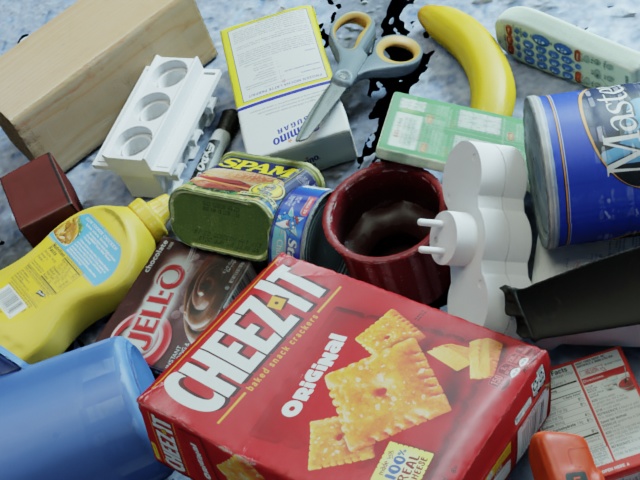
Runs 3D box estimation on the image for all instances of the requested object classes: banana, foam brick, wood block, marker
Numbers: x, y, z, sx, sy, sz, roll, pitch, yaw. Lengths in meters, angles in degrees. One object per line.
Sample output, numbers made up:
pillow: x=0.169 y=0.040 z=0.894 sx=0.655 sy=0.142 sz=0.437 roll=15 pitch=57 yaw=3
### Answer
banana: x=0.129 y=-0.146 z=0.923 sx=0.069 sy=0.037 sz=0.198 roll=-11 pitch=51 yaw=7
foam brick: x=-0.242 y=-0.028 z=0.949 sx=0.051 sy=0.053 sz=0.078 roll=-29 pitch=49 yaw=-5
wood block: x=-0.214 y=-0.165 z=1.021 sx=0.206 sy=0.090 sz=0.091 roll=-40 pitch=52 yaw=-14
marker: x=-0.098 y=-0.071 z=0.954 sx=0.020 sy=0.020 sz=0.121 roll=6 pitch=56 yaw=23

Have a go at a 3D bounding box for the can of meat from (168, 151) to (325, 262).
can of meat: x=-0.059 y=-0.027 z=0.860 sx=0.102 sy=0.057 sz=0.083 roll=11 pitch=28 yaw=26

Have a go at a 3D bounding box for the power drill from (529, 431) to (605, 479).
power drill: x=0.224 y=0.133 z=0.629 sx=0.187 sy=0.057 sz=0.184 roll=-12 pitch=62 yaw=0

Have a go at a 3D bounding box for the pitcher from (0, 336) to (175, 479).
pitcher: x=-0.234 y=0.149 z=0.753 sx=0.243 sy=0.149 sz=0.145 roll=-22 pitch=46 yaw=-3

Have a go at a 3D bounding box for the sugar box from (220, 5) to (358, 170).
sugar box: x=-0.031 y=-0.133 z=0.963 sx=0.093 sy=0.048 sz=0.176 roll=-16 pitch=53 yaw=3

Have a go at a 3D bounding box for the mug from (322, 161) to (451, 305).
mug: x=0.055 y=-0.007 z=0.811 sx=0.093 sy=0.081 sz=0.117 roll=-16 pitch=50 yaw=6

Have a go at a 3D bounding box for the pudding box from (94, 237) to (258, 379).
pudding box: x=-0.111 y=0.059 z=0.845 sx=0.090 sy=0.039 sz=0.113 roll=15 pitch=59 yaw=29

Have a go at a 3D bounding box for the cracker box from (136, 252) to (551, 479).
cracker box: x=0.017 y=0.106 z=0.684 sx=0.214 sy=0.072 sz=0.164 roll=20 pitch=48 yaw=30

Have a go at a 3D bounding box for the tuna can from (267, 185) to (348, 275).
tuna can: x=-0.005 y=0.001 z=0.823 sx=0.034 sy=0.086 sz=0.086 roll=10 pitch=57 yaw=28

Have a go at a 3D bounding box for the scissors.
scissors: x=0.039 y=-0.137 z=0.922 sx=0.096 sy=0.016 sz=0.201 roll=13 pitch=44 yaw=-3

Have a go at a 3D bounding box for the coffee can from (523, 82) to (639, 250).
coffee can: x=0.211 y=-0.053 z=0.698 sx=0.140 sy=0.103 sz=0.103 roll=-8 pitch=51 yaw=6

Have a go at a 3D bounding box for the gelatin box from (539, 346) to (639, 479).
gelatin box: x=0.180 y=0.121 z=0.704 sx=0.073 sy=0.030 sz=0.089 roll=-20 pitch=50 yaw=5

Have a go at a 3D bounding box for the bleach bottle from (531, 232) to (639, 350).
bleach bottle: x=0.274 y=0.033 z=0.720 sx=0.251 sy=0.068 sz=0.102 roll=3 pitch=55 yaw=18

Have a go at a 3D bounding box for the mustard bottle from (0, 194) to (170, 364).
mustard bottle: x=-0.198 y=0.026 z=0.887 sx=0.191 sy=0.058 sz=0.096 roll=-40 pitch=52 yaw=-13
